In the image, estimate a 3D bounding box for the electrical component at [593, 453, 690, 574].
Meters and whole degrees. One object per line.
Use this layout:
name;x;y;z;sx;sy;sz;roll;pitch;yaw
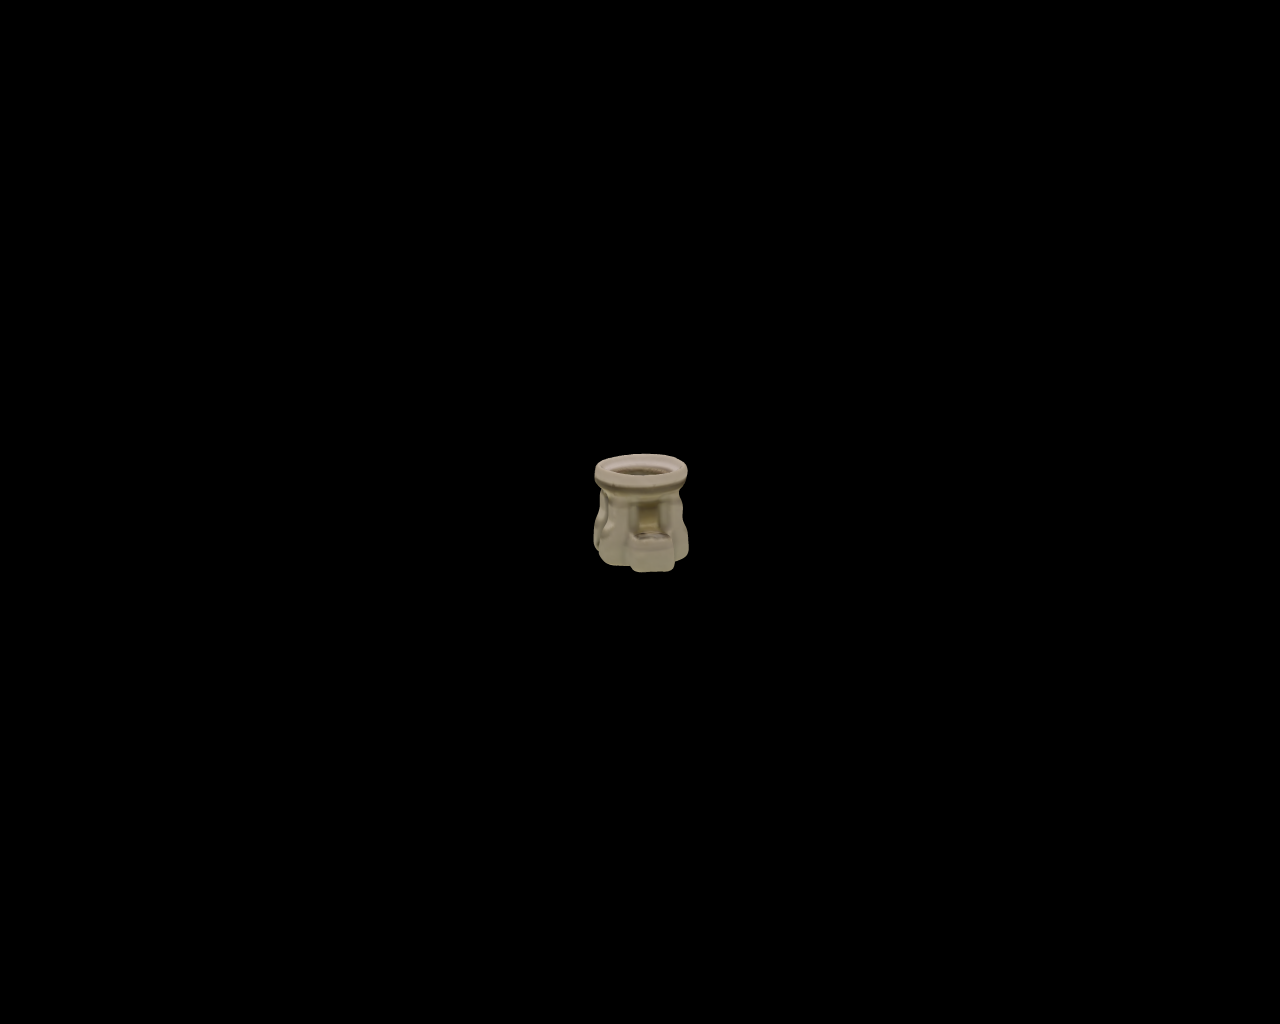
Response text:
electrical component;0.001;-0.003;0.650;0.058;0.056;0.078;-3;16;-11
